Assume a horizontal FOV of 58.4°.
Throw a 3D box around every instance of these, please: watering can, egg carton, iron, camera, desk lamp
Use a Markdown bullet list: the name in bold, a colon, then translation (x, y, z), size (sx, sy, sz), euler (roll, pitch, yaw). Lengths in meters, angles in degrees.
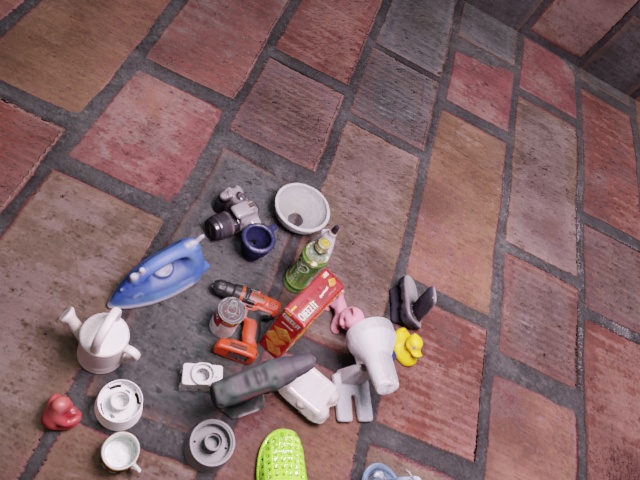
- **watering can**: translation (-0.460, 0.203, 1.200), size (0.173, 0.194, 0.101), euler (11, 56, -19)
- **egg carton**: translation (-0.029, 0.366, 1.382), size (0.150, 0.069, 0.107), euler (39, 52, 1)
- **iron**: translation (-0.380, 0.070, 1.354), size (0.259, 0.141, 0.118), euler (-33, 78, -37)
- **camera**: translation (-0.242, -0.067, 1.532), size (0.137, 0.100, 0.143), euler (-25, 73, -35)
- **desk lamp**: translation (0.117, 0.316, 1.391), size (0.118, 0.213, 0.203), euler (6, 58, -22)

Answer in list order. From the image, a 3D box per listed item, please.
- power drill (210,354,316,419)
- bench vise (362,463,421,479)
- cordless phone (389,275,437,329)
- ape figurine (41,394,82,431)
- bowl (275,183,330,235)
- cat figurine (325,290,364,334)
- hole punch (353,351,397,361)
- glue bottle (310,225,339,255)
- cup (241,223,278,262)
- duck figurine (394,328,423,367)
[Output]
- **power drill**: translation (-0.140, 0.323, 1.267), size (0.230, 0.208, 0.075), euler (-13, 66, -31)
- **bench vise**: translation (0.114, 0.558, 1.234), size (0.208, 0.219, 0.121), euler (-16, 68, -32)
- **cordless phone**: translation (0.273, 0.153, 1.587), size (0.094, 0.185, 0.147), euler (8, 57, -21)
- **ape figurine**: translation (-0.519, 0.341, 1.149), size (0.076, 0.092, 0.077), euler (-17, 69, -33)
- **bowl**: translation (-0.060, -0.077, 1.643), size (0.168, 0.074, 0.167), euler (12, 56, -18)
- **cat figurine**: translation (0.072, 0.192, 1.509), size (0.067, 0.117, 0.127), euler (-8, 64, -29)
- **hole punch**: translation (0.146, 0.284, 1.504), size (0.101, 0.091, 0.108), euler (-27, 74, -35)
- **glue bottle**: translation (0.014, 0.006, 1.563), size (0.037, 0.173, 0.078), euler (-6, 63, -28)
- **cup**: translation (-0.166, 0.008, 1.526), size (0.091, 0.095, 0.118), euler (44, 52, 6)
- **duck figurine**: translation (0.244, 0.282, 1.555), size (0.078, 0.086, 0.104), euler (-5, 63, -28)
